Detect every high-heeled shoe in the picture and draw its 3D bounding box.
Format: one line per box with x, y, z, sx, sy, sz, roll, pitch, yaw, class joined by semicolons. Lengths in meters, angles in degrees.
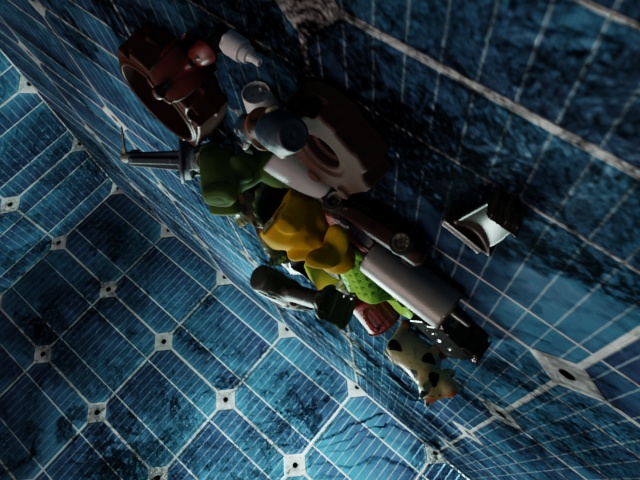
-0.093;0.015;1.373;0.145;0.086;0.248;48;173;49;high-heeled shoe

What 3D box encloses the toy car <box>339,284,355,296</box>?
0.059;0.125;1.329;0.202;0.056;0.073;24;156;49;toy car

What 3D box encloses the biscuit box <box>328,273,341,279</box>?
-0.013;0.014;1.194;0.203;0.063;0.059;25;156;45;biscuit box

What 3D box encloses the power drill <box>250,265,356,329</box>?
-0.025;0.124;1.154;0.208;0.086;0.231;19;169;45;power drill

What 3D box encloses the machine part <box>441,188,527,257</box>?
0.196;-0.020;0.649;0.084;0.039;0.139;47;166;0;machine part

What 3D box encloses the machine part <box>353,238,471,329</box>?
0.154;0.071;0.919;0.243;0.079;0.079;37;164;16;machine part

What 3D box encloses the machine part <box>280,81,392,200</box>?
0.015;-0.135;0.743;0.179;0.056;0.179;38;163;14;machine part

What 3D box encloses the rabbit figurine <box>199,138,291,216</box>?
-0.123;-0.126;0.963;0.121;0.170;0.159;92;170;-68;rabbit figurine

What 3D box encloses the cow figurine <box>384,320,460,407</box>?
0.230;0.287;1.220;0.195;0.127;0.085;33;165;36;cow figurine

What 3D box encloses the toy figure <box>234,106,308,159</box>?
-0.069;-0.145;0.717;0.058;0.064;0.155;10;-171;-33;toy figure

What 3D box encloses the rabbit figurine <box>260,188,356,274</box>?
-0.002;-0.003;0.936;0.173;0.122;0.162;39;174;-17;rabbit figurine

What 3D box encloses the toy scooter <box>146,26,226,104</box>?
-0.212;-0.257;0.815;0.075;0.135;0.184;47;165;-25;toy scooter

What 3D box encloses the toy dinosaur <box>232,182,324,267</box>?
-0.137;-0.082;1.158;0.405;0.131;0.191;34;152;41;toy dinosaur

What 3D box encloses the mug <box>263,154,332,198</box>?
-0.030;-0.112;0.867;0.107;0.081;0.109;36;157;-8;mug

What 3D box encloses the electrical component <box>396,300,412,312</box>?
0.165;0.091;1.014;0.078;0.045;0.102;-23;120;42;electrical component

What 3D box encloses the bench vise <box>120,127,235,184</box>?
-0.304;-0.172;1.147;0.224;0.241;0.128;-111;23;-64;bench vise

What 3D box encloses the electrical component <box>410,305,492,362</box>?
0.239;0.169;1.014;0.115;0.058;0.134;46;164;-7;electrical component

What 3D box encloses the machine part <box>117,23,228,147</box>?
-0.275;-0.279;0.999;0.201;0.087;0.201;44;166;-7;machine part

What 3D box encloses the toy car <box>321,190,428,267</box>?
0.088;-0.024;0.868;0.202;0.053;0.089;36;-177;29;toy car
